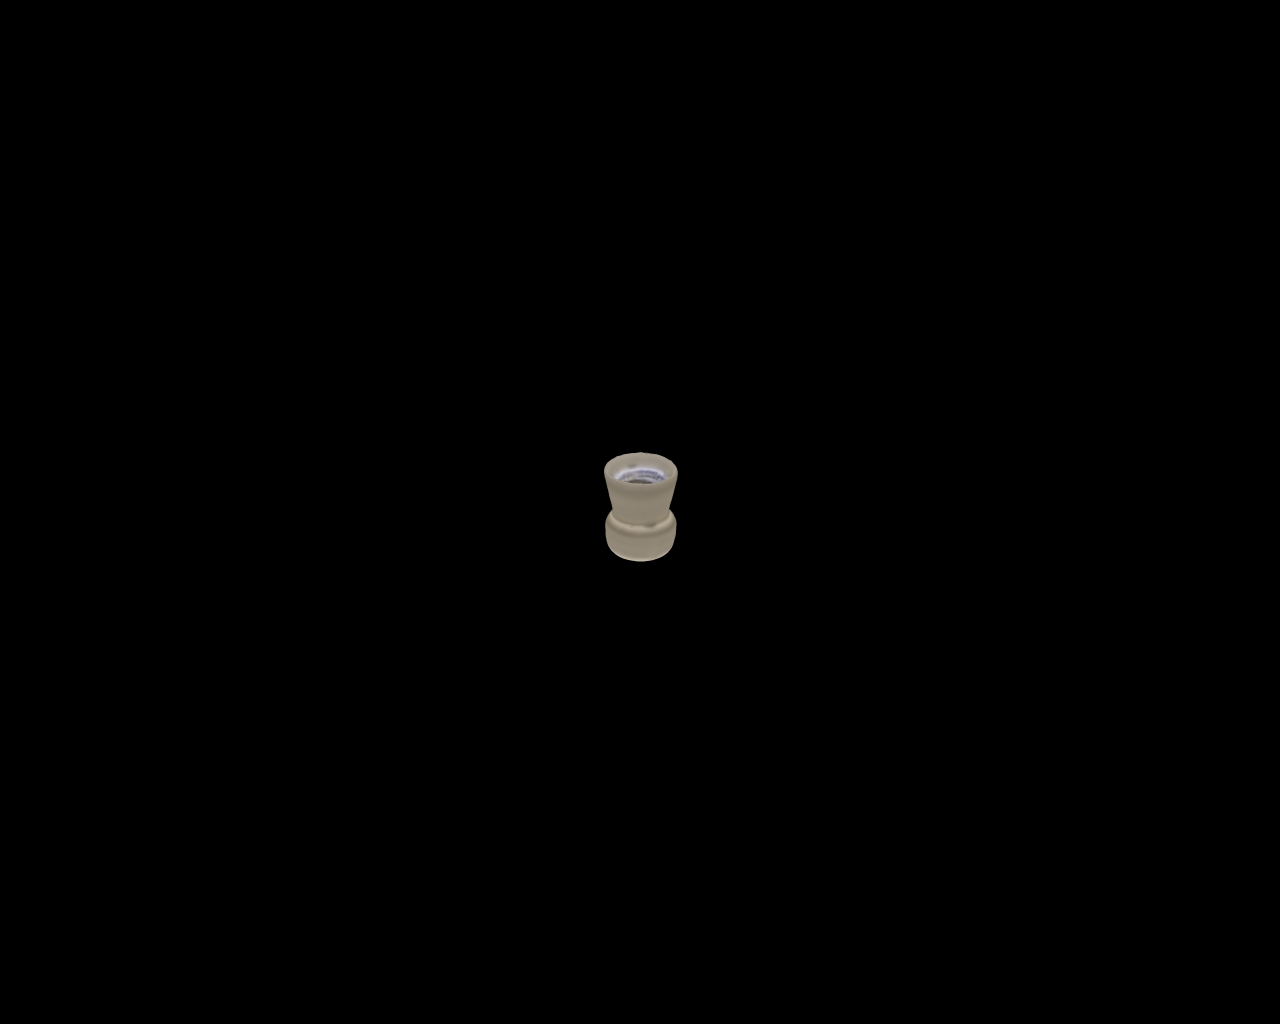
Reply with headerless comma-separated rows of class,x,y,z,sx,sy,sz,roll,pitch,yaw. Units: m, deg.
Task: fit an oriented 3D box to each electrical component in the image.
electrical component,0.001,-0.003,0.650,0.045,0.055,0.045,0,29,0
